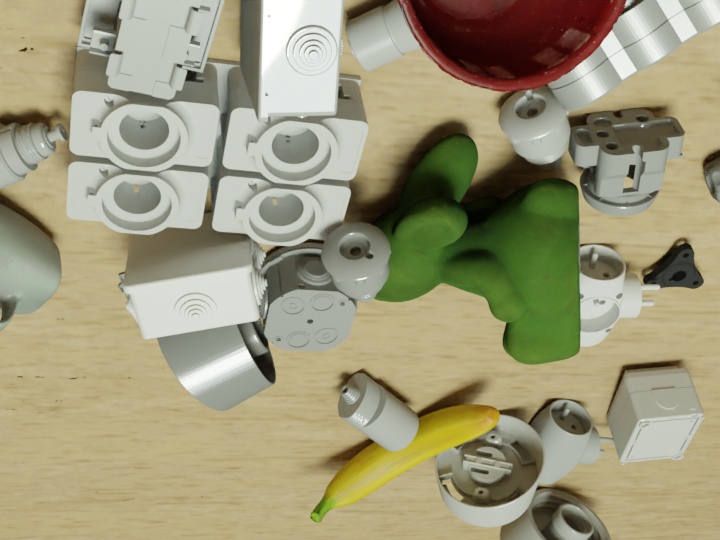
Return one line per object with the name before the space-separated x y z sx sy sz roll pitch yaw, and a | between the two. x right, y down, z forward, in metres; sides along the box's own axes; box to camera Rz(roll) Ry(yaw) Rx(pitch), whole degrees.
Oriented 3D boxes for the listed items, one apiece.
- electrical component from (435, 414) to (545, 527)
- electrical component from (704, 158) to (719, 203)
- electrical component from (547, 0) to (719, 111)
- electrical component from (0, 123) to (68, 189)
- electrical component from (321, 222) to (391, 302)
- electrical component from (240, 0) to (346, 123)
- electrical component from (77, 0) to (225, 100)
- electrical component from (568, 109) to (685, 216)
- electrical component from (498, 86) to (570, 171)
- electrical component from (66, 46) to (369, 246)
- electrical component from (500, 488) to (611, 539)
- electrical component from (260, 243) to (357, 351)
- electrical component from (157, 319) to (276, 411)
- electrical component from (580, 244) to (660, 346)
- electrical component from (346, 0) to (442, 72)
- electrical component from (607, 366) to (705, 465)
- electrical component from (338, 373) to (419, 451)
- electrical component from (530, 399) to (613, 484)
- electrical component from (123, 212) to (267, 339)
electrical component | 0.119 0.184 0.990 0.099 0.099 0.064 -8 141 -2
electrical component | 0.295 -0.075 0.813 0.061 0.035 0.035 -20 134 5
electrical component | 0.171 -0.169 0.688 0.138 0.052 0.073 -32 105 19
electrical component | -0.231 -0.078 0.710 0.078 0.040 0.040 -19 134 8
electrical component | 0.000 0.000 0.756 0.048 0.048 0.062 -12 147 1
electrical component | -0.041 -0.145 0.637 0.048 0.099 0.099 -3 123 -13
electrical component | -0.116 -0.165 0.627 0.079 0.063 0.121 9 134 -19
electrical component | 0.190 -0.077 0.776 0.078 0.058 0.057 -7 132 -4
electrical component | 0.127 -0.095 0.757 0.048 0.048 0.062 -21 142 10
electrical component | -0.097 -0.079 0.719 0.186 0.060 0.105 4 133 -14
electrical component | 0.203 0.270 1.084 0.108 0.108 0.060 15 124 -23
electrical component | -0.041 0.022 0.835 0.080 0.051 0.080 -5 134 -5
electrical component | -0.107 0.056 0.824 0.064 0.099 0.099 -24 134 4
electrical component | 0.206 0.021 0.882 0.079 0.044 0.077 -1 134 -5
electrical component | 0.024 -0.153 0.683 0.065 0.044 0.044 -21 134 17
electrical component | 0.270 0.136 1.000 0.062 0.061 0.096 -4 142 -6
electrical component | 0.011 0.123 0.948 0.043 0.043 0.081 -33 131 21
electrical component | 0.202 0.165 1.023 0.079 0.043 0.077 7 132 -17
electrical component | -0.117 0.002 0.770 0.100 0.099 0.048 -10 122 -1
